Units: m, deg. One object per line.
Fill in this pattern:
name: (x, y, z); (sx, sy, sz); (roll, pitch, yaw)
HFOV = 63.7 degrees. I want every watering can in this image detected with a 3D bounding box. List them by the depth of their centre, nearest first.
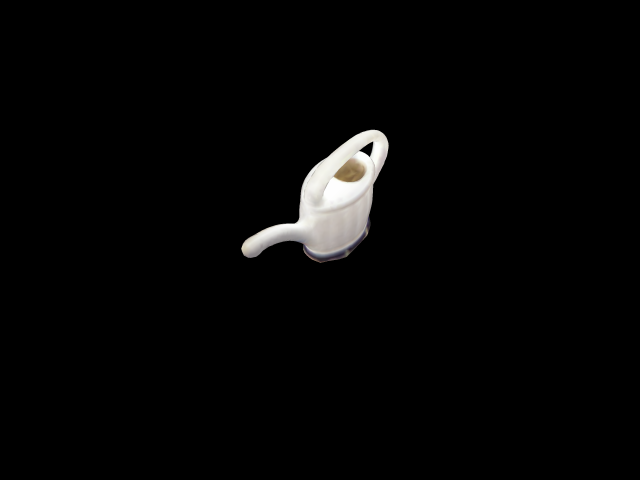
watering can: (0.003, -0.043, 0.850); (0.105, 0.353, 0.219); (33, -31, 23)
